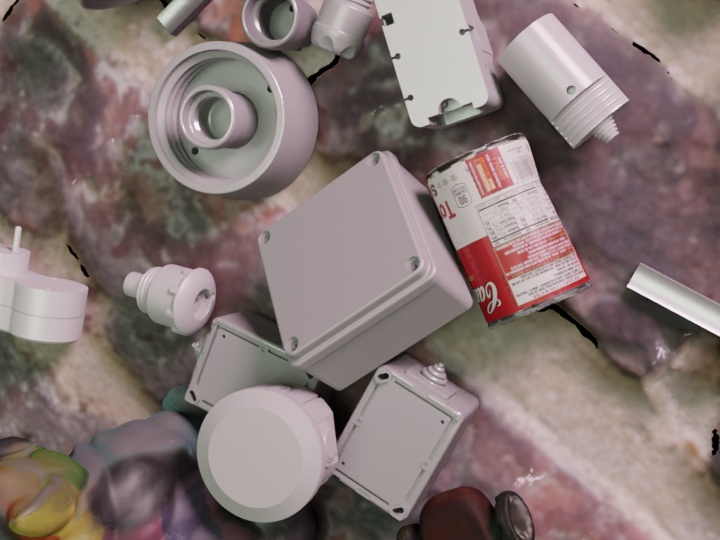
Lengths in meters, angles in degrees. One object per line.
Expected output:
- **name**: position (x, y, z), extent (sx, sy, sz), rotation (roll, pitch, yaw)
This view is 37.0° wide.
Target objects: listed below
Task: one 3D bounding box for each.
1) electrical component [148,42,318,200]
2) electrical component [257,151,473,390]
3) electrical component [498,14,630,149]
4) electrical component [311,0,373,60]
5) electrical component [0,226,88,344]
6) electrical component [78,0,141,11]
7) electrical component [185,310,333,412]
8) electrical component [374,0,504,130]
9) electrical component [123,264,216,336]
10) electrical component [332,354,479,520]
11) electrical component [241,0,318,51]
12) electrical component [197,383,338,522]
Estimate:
- **electrical component**: position (-0.089, -0.100, 0.712), extent (0.108, 0.060, 0.108), rotation (2, 95, 19)
- **electrical component**: position (0.000, 0.000, 0.668), extent (0.109, 0.056, 0.108), rotation (-34, 48, 18)
- **electrical component**: position (0.126, -0.109, 0.647), extent (0.043, 0.043, 0.081), rotation (-42, 81, 17)
- **electrical component**: position (-0.007, -0.169, 0.692), extent (0.035, 0.035, 0.061), rotation (25, 100, 15)
- **electrical component**: position (-0.262, 0.002, 0.784), extent (0.138, 0.052, 0.073), rotation (13, 99, 17)
- **electrical component**: position (-0.151, -0.214, 0.707), extent (0.099, 0.099, 0.064), rotation (-22, 94, 19)
- **electrical component**: position (-0.067, 0.068, 0.719), extent (0.096, 0.061, 0.061), rotation (24, 101, 15)
- **electrical component**: position (0.050, -0.136, 0.664), extent (0.050, 0.056, 0.089), rotation (-17, 89, 20)
- **electrical component**: position (-0.135, 0.017, 0.748), extent (0.062, 0.048, 0.048), rotation (14, 99, 24)
- **electrical component**: position (0.032, 0.099, 0.688), extent (0.062, 0.061, 0.096), rotation (31, 104, 14)
- **electrical component**: position (-0.050, -0.162, 0.701), extent (0.040, 0.046, 0.040), rotation (2, 95, 19)
- **electrical component**: position (-0.054, 0.109, 0.656), extent (0.080, 0.051, 0.080), rotation (1, 94, 18)
